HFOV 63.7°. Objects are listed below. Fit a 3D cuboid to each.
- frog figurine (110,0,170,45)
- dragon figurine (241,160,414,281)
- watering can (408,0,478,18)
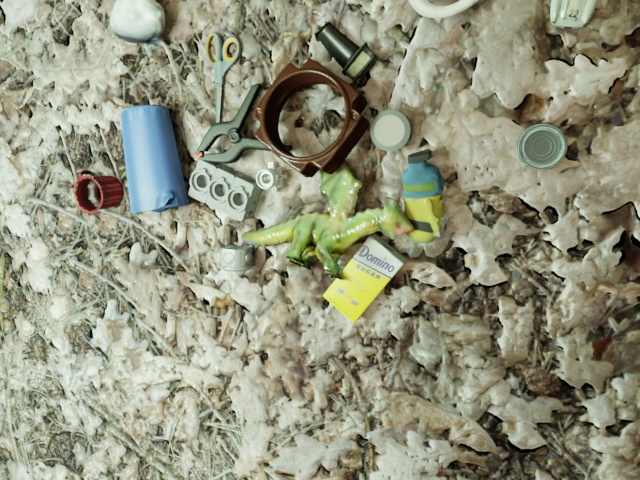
[{"bbox_3d":[-0.405,-0.524,1.152,0.138,0.124,0.156,26,121,35],"label":"frog figurine"},{"bbox_3d":[0.003,-0.055,1.091,0.413,0.121,0.244,19,85,35],"label":"dragon figurine"},{"bbox_3d":[0.255,-0.563,0.892,0.223,0.105,0.345,37,102,-7],"label":"watering can"}]
